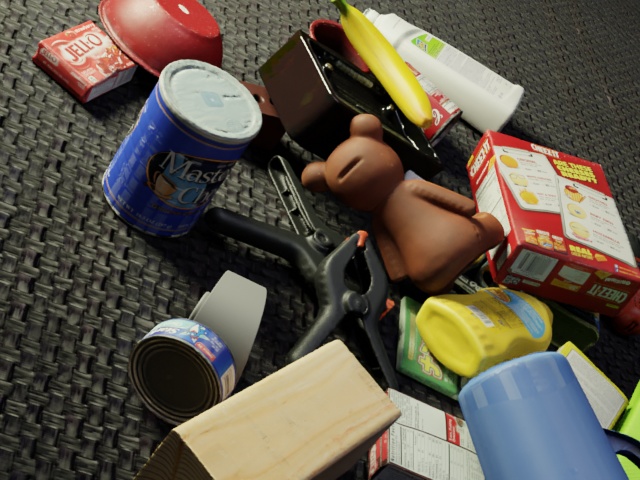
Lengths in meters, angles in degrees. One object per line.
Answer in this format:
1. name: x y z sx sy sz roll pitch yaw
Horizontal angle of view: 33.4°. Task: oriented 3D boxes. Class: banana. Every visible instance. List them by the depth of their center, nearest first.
1. banana: 0.077 -0.204 1.257 0.198 0.037 0.069 54 24 14

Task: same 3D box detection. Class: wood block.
1. wood block: -0.039 0.169 0.858 0.090 0.091 0.205 49 38 15

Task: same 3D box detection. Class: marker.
1. marker: 0.182 0.062 1.222 0.121 0.020 0.020 36 36 -2

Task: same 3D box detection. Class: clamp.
1. clamp: 0.020 0.070 1.032 0.120 0.039 0.171 14 60 -33
2. clamp: -0.007 0.001 1.111 0.210 0.036 0.164 38 35 -5

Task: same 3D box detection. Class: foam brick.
1. foam brick: -0.080 -0.140 1.189 0.078 0.051 0.053 9 45 -34

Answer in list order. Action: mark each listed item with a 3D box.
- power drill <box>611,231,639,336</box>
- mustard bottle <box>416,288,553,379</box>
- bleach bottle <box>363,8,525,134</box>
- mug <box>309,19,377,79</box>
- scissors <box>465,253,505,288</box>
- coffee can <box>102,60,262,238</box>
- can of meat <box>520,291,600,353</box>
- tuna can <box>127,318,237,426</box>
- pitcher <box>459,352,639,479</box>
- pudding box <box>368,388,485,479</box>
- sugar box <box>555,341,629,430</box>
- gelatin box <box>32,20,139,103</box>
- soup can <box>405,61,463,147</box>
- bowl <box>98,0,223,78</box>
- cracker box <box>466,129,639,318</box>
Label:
1. power drill: 0.346 0.018 1.377 0.187 0.057 0.184 30 37 -12
2. mustard bottle: 0.193 0.093 1.141 0.191 0.058 0.096 -6 42 -47
3. bleach bottle: 0.165 -0.247 1.507 0.251 0.068 0.102 35 34 0
4. mug: 0.018 -0.206 1.319 0.117 0.082 0.093 20 40 -23
5. scissors: 0.220 0.018 1.306 0.201 0.016 0.096 -19 66 -49
6. coffee can: -0.132 -0.085 1.009 0.102 0.140 0.103 23 39 -20
7. can of meat: 0.284 0.076 1.263 0.102 0.058 0.084 31 39 -9
8. tuna can: -0.111 0.107 0.867 0.086 0.086 0.033 40 35 2
9. pitcher: 0.225 0.225 0.949 0.149 0.145 0.243 13 51 -54
10. pudding box: 0.100 0.199 0.989 0.113 0.039 0.090 24 39 -15
11. sugar box: 0.241 0.191 1.090 0.093 0.048 0.176 45 49 6
12. gelatin box: -0.244 -0.188 1.118 0.073 0.030 0.089 41 35 4
13. soup can: 0.127 -0.176 1.391 0.102 0.069 0.068 44 36 8
14. bowl: -0.165 -0.238 1.196 0.162 0.055 0.162 32 27 -19
15. cracker box: 0.269 -0.021 1.250 0.164 0.072 0.213 16 39 -16
